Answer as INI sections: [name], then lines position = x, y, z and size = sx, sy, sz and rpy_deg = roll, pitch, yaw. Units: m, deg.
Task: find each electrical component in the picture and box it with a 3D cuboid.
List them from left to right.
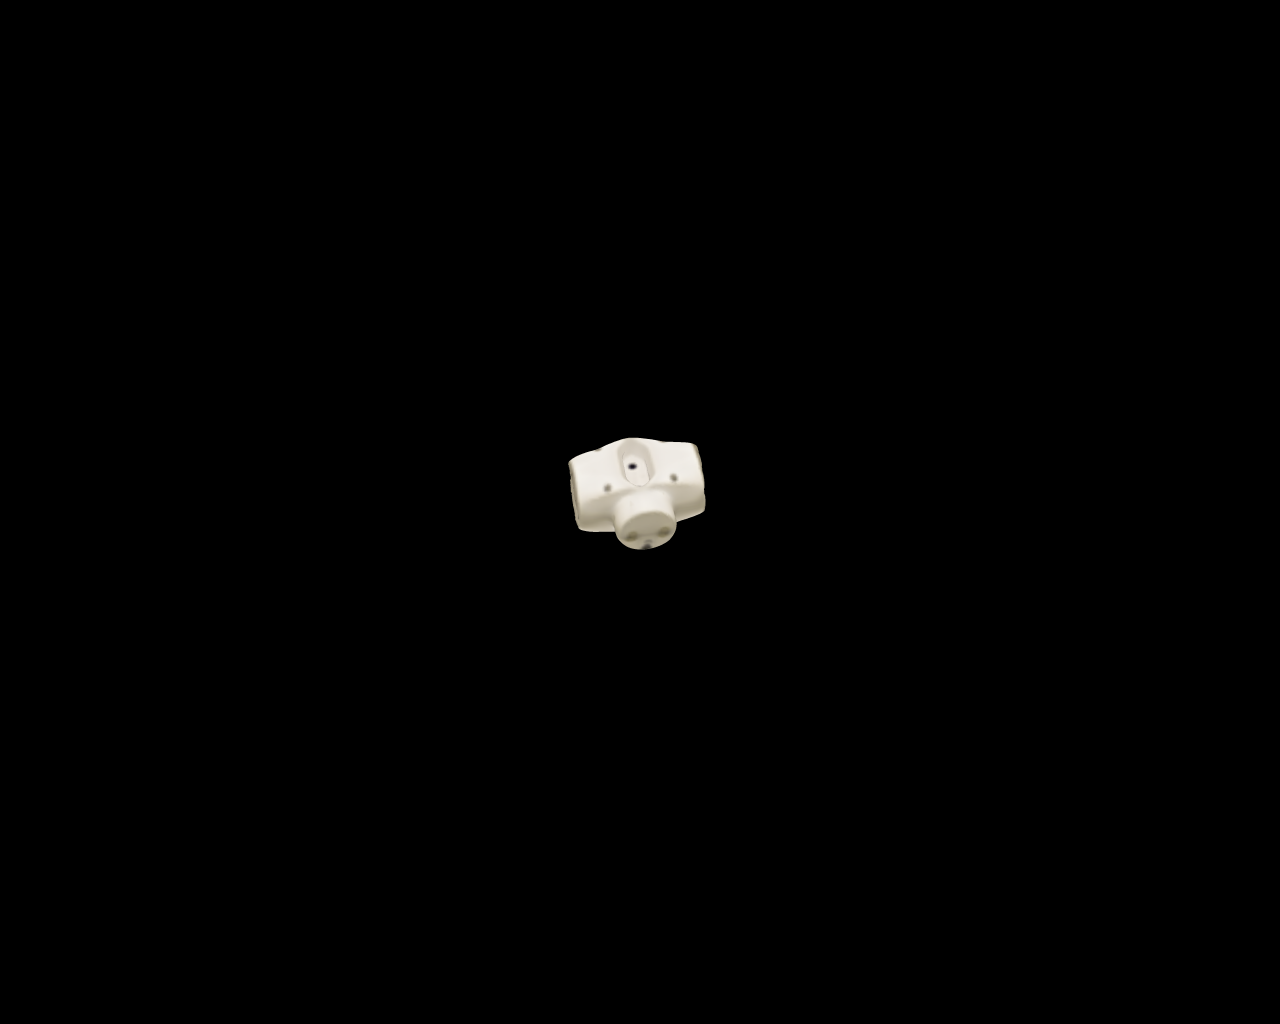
[electrical component]
position = 0.001, -0.003, 0.650
size = 0.077, 0.079, 0.043
rpy_deg = -7, -40, -6
